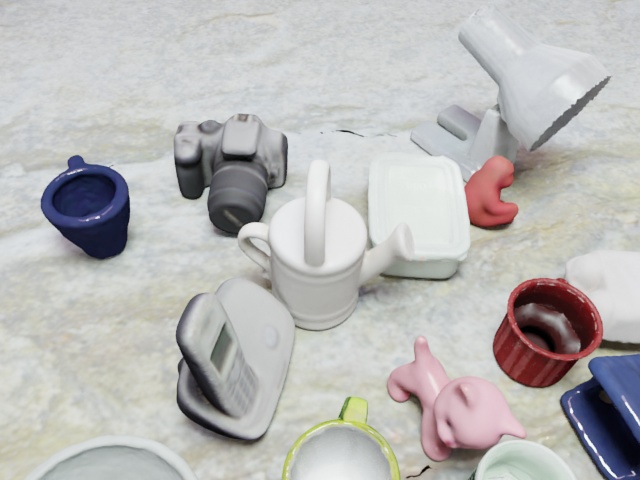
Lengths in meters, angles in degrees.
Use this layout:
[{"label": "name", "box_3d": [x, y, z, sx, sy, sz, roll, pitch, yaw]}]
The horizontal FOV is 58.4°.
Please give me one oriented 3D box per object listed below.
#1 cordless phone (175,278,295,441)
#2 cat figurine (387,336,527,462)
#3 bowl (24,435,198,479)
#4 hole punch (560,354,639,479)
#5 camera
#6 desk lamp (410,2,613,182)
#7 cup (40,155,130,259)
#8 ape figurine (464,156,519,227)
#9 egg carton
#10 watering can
[{"label": "cordless phone", "box_3d": [-0.078, 0.084, 0.520, 0.094, 0.185, 0.147, 10, 52, 5]}, {"label": "cat figurine", "box_3d": [0.122, 0.145, 0.526, 0.067, 0.118, 0.127, -23, 56, -19]}, {"label": "bowl", "box_3d": [-0.168, 0.248, 0.457, 0.167, 0.075, 0.167, 2, 52, -2]}, {"label": "hole punch", "box_3d": [0.302, 0.159, 0.541, 0.101, 0.091, 0.108, -14, 54, -13]}, {"label": "camera", "box_3d": [-0.114, -0.084, 0.704, 0.143, 0.101, 0.137, 3, 52, 0]}, {"label": "desk lamp", "box_3d": [0.228, -0.171, 0.719, 0.118, 0.214, 0.202, -34, 61, -26]}, {"label": "cup", "box_3d": [-0.262, -0.033, 0.660, 0.092, 0.095, 0.117, -20, 55, -17]}, {"label": "ape figurine", "box_3d": [0.214, -0.065, 0.712, 0.076, 0.092, 0.078, 0, 52, -2]}, {"label": "egg carton", "box_3d": [0.349, 0.067, 0.630, 0.150, 0.069, 0.107, 3, 52, -1]}, {"label": "watering can", "box_3d": [0.006, 0.000, 0.585, 0.173, 0.194, 0.100, -11, 53, -11]}]
